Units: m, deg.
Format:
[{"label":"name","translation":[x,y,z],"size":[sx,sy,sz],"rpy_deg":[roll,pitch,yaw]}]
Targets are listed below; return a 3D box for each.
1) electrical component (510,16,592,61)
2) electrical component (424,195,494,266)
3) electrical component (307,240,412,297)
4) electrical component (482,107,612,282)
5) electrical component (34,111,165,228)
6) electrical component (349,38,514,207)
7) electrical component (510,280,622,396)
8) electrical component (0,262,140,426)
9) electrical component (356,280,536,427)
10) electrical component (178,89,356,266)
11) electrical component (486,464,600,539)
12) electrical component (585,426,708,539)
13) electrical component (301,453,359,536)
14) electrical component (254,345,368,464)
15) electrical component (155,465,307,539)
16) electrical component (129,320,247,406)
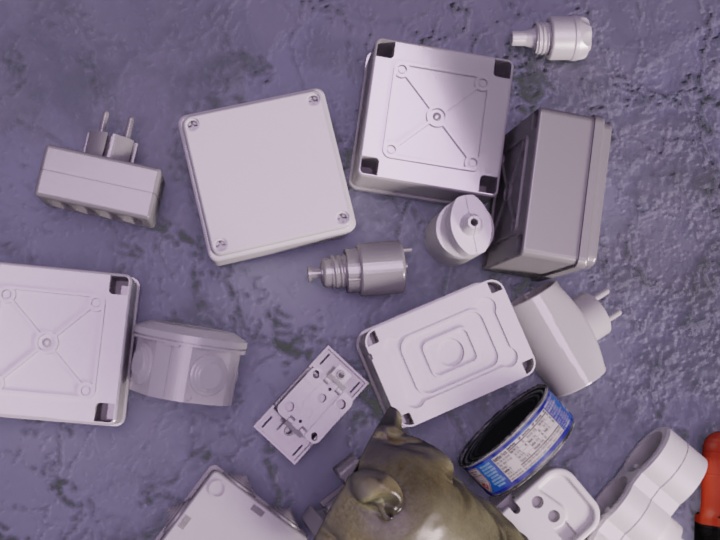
[{"label":"electrical component","translation":[0.149,-0.182,0.844],"size":[0.061,0.035,0.035],"rpy_deg":[-1,84,-4]},{"label":"electrical component","translation":[0.076,-0.029,0.794],"size":[0.043,0.081,0.043],"rpy_deg":[1,83,-6]},{"label":"electrical component","translation":[0.000,0.000,0.803],"size":[0.078,0.040,0.040],"rpy_deg":[-4,84,-7]},{"label":"electrical component","translation":[0.134,-0.052,0.788],"size":[0.056,0.109,0.108],"rpy_deg":[9,83,-8]},{"label":"electrical component","translation":[-0.185,-0.078,0.787],"size":[0.083,0.047,0.075],"rpy_deg":[12,83,-5]},{"label":"electrical component","translation":[0.053,-0.109,0.813],"size":[0.109,0.056,0.108],"rpy_deg":[9,83,-5]},{"label":"electrical component","translation":[0.162,0.043,0.814],"size":[0.079,0.044,0.077],"rpy_deg":[-30,92,-15]},{"label":"electrical component","translation":[-0.218,0.053,0.764],"size":[0.109,0.056,0.108],"rpy_deg":[6,83,-6]},{"label":"electrical component","translation":[0.062,0.062,0.794],"size":[0.113,0.057,0.078],"rpy_deg":[-23,87,-8]},{"label":"electrical component","translation":[-0.069,-0.067,0.794],"size":[0.109,0.056,0.108],"rpy_deg":[-13,85,-8]},{"label":"electrical component","translation":[0.120,0.188,0.785],"size":[0.095,0.059,0.053],"rpy_deg":[-40,89,-9]},{"label":"electrical component","translation":[0.213,0.192,0.799],"size":[0.074,0.052,0.138],"rpy_deg":[40,81,0]},{"label":"electrical component","translation":[-0.005,0.181,0.774],"size":[0.057,0.058,0.078],"rpy_deg":[-37,89,-12]},{"label":"electrical component","translation":[-0.035,0.097,0.776],"size":[0.042,0.064,0.081],"rpy_deg":[42,81,1]},{"label":"electrical component","translation":[-0.096,0.199,0.762],"size":[0.100,0.048,0.099],"rpy_deg":[37,77,-1]},{"label":"electrical component","translation":[-0.123,0.065,0.762],"size":[0.080,0.080,0.051],"rpy_deg":[10,88,-5]}]
